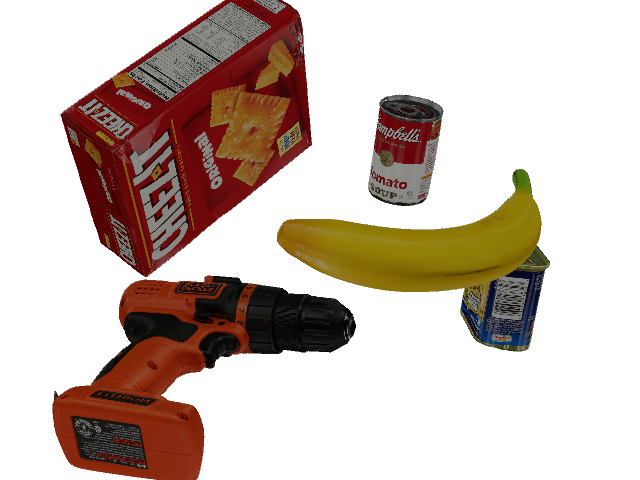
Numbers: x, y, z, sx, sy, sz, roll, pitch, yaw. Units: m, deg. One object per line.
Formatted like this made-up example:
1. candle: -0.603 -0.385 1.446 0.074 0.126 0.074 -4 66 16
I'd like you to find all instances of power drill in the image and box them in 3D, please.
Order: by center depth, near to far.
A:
1. power drill: -0.083 0.089 0.744 0.185 0.057 0.187 2 26 19

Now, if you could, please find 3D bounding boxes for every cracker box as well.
1. cracker box: -0.103 -0.093 0.917 0.072 0.164 0.213 34 60 27

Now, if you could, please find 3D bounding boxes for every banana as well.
1. banana: 0.069 0.002 0.647 0.197 0.037 0.070 -12 45 -33

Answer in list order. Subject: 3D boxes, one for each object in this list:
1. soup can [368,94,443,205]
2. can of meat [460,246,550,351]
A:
1. soup can: 0.090 -0.097 1.147 0.068 0.102 0.068 6 29 -3
2. can of meat: 0.166 0.044 0.976 0.057 0.084 0.102 6 18 -6
